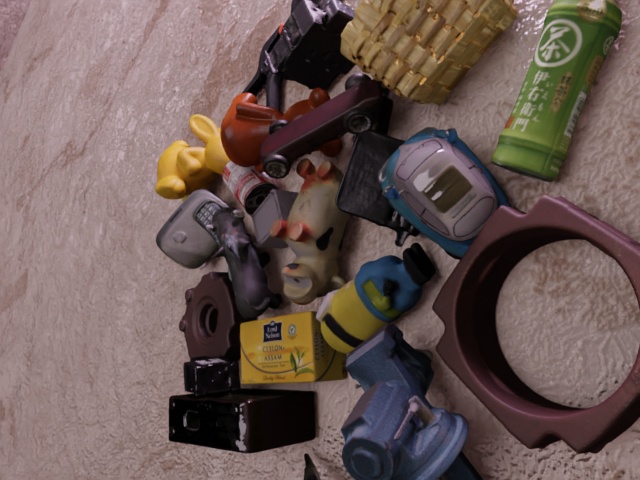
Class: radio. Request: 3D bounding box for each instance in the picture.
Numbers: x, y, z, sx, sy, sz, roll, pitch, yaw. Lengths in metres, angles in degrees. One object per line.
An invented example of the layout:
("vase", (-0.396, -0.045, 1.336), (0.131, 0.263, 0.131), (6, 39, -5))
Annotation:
("radio", (-0.126, 0.268, 0.817), (0.230, 0.131, 0.073), (-16, 73, 45))

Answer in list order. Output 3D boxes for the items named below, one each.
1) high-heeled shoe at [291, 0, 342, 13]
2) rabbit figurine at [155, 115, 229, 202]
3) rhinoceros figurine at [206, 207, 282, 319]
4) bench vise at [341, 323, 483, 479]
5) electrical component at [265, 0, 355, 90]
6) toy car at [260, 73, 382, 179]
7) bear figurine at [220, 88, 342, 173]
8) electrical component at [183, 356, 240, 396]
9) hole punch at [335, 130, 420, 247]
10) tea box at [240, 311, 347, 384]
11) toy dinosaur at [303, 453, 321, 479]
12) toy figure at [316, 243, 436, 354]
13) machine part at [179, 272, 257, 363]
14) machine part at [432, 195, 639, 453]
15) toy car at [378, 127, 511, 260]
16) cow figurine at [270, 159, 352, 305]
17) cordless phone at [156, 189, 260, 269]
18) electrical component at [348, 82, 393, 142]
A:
("high-heeled shoe", (-0.033, -0.423, 0.841), (0.086, 0.145, 0.248), (39, 109, 45))
("rabbit figurine", (-0.214, -0.151, 1.030), (0.173, 0.121, 0.162), (-11, 64, 31))
("rhinoceros figurine", (-0.128, 0.038, 0.867), (0.073, 0.112, 0.190), (-25, 69, 10))
("bench vise", (0.114, 0.214, 0.563), (0.129, 0.223, 0.240), (-42, 86, 15))
("electrical component", (0.000, -0.292, 0.803), (0.134, 0.115, 0.058), (-42, 57, 36))
("toy car", (0.001, -0.151, 0.731), (0.202, 0.053, 0.089), (-24, 41, 28))
("bear figurine", (-0.057, -0.183, 0.861), (0.196, 0.120, 0.132), (-12, 28, 20))
("electrical component", (-0.180, 0.214, 0.857), (0.119, 0.075, 0.047), (-14, 78, 59))
("hole punch", (0.094, -0.070, 0.691), (0.116, 0.092, 0.142), (22, 92, 16))
("tea box", (-0.044, 0.162, 0.796), (0.170, 0.068, 0.098), (-19, 69, 45))
("toy dinosaur", (0.041, 0.377, 0.572), (0.405, 0.192, 0.131), (23, 97, 46))
("toy figure", (0.068, 0.078, 0.684), (0.180, 0.082, 0.089), (-38, 58, 33))
("machine part", (-0.184, 0.144, 0.960), (0.179, 0.056, 0.179), (-10, 76, 44))
("machine part", (0.224, 0.076, 0.511), (0.201, 0.087, 0.201), (47, 115, 41))
("toy car", (0.134, -0.051, 0.584), (0.109, 0.103, 0.162), (-42, 76, 11))
("cow figurine", (-0.002, -0.002, 0.759), (0.086, 0.127, 0.195), (7, 73, 49))
("cordless phone", (-0.195, 0.012, 0.976), (0.146, 0.088, 0.184), (-48, 66, 7))
("electrical component", (0.069, -0.180, 0.757), (0.078, 0.045, 0.102), (20, 96, 46))
